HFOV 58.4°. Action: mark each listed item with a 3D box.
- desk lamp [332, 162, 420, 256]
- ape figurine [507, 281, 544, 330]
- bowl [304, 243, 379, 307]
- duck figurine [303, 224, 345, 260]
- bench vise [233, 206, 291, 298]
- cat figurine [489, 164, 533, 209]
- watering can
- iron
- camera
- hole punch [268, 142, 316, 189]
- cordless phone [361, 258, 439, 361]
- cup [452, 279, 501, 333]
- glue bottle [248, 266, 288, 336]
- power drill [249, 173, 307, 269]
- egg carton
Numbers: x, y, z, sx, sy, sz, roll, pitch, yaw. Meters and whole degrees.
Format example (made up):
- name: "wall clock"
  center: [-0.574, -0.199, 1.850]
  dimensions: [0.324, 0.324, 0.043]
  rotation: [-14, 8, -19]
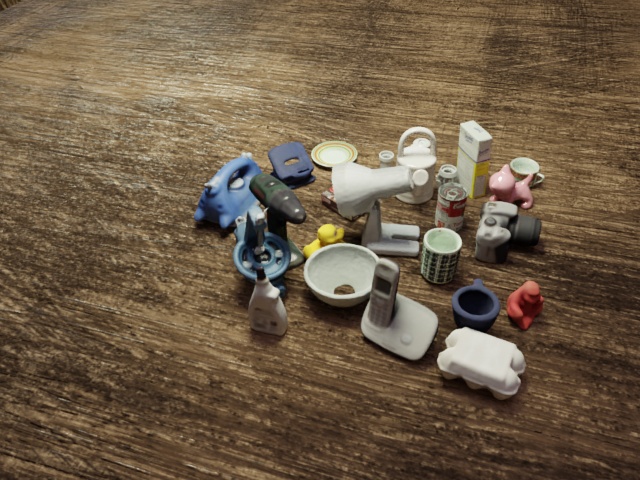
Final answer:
- name: "desk lamp"
  center: [0.130, -0.078, 1.295]
  dimensions: [0.203, 0.214, 0.118]
  rotation: [3, 42, 7]
- name: "ape figurine"
  center: [0.414, 0.121, 1.148]
  dimensions: [0.078, 0.092, 0.076]
  rotation: [-10, 42, -8]
- name: "bowl"
  center: [0.050, 0.087, 1.217]
  dimensions: [0.167, 0.075, 0.167]
  rotation: [-1, 41, 1]
- name: "duck figurine"
  center: [0.012, 0.005, 1.304]
  dimensions: [0.105, 0.086, 0.077]
  rotation: [-15, 43, -14]
- name: "bench vise"
  center: [-0.147, 0.003, 1.212]
  dimensions: [0.122, 0.220, 0.206]
  rotation: [-33, 50, -30]
- name: "cat figurine"
  center: [0.468, -0.133, 1.414]
  dimensions: [0.128, 0.118, 0.067]
  rotation: [-11, 42, -10]
- name: "watering can"
  center: [0.244, -0.190, 1.431]
  dimensions: [0.101, 0.194, 0.172]
  rotation: [-15, 43, -14]
- name: "iron"
  center: [-0.213, -0.145, 1.441]
  dimensions: [0.118, 0.141, 0.259]
  rotation: [15, 45, 19]
- name: "camera"
  center: [0.430, -0.024, 1.305]
  dimensions: [0.136, 0.101, 0.143]
  rotation: [11, 43, 14]
- name: "hole punch"
  center: [-0.075, -0.200, 1.535]
  dimensions: [0.109, 0.091, 0.100]
  rotation: [-21, 45, -20]
- name: "cordless phone"
  center: [0.153, 0.128, 1.083]
  dimensions: [0.147, 0.185, 0.094]
  rotation: [22, 47, 26]
- name: "cup"
  center: [0.302, 0.143, 1.127]
  dimensions: [0.091, 0.095, 0.118]
  rotation: [9, 43, 12]
- name: "glue bottle"
  center: [-0.107, 0.116, 1.118]
  dimensions: [0.078, 0.173, 0.037]
  rotation: [11, 43, 15]
- name: "power drill"
  center: [-0.086, -0.039, 1.266]
  dimensions: [0.076, 0.209, 0.228]
  rotation: [-22, 45, -20]
- name: "egg carton"
  center: [0.297, 0.226, 1.053]
  dimensions: [0.150, 0.069, 0.107]
  rotation: [17, 45, 21]
